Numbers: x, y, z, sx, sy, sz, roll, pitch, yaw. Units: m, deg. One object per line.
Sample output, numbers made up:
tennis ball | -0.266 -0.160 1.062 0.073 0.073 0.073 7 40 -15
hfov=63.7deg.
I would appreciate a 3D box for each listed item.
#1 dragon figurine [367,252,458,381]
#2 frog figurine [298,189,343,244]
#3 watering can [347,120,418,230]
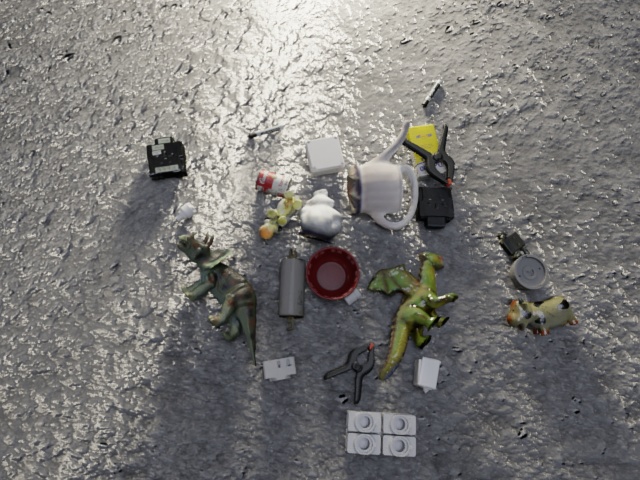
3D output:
dragon figurine | 0.247 0.190 1.529 0.414 0.119 0.246 -41 63 -16
frog figurine | 0.005 -0.079 1.568 0.137 0.122 0.160 11 84 19
watering can | 0.194 -0.203 1.614 0.224 0.103 0.349 -1 86 -5
